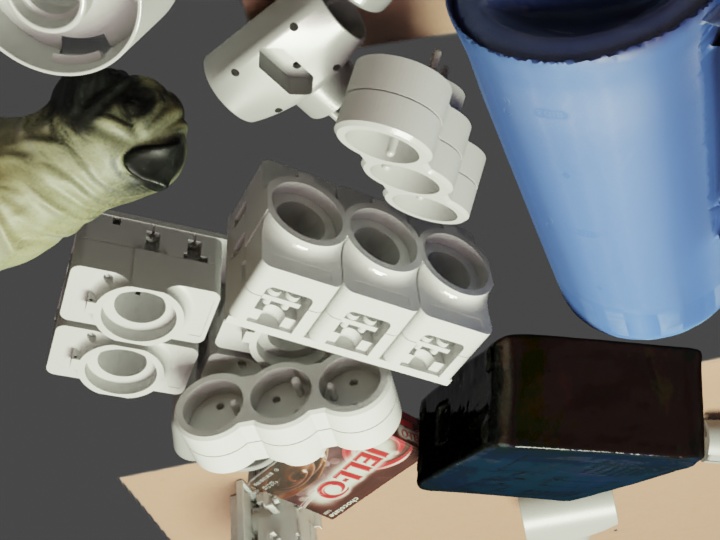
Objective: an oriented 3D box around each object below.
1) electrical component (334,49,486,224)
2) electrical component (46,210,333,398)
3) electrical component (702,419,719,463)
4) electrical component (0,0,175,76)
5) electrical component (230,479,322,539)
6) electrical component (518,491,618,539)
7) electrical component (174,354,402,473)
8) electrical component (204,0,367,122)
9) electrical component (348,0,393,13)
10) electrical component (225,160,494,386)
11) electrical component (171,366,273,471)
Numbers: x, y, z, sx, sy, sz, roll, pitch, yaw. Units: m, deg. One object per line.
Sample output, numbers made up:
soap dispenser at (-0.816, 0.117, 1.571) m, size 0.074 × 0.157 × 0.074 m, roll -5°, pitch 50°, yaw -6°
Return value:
electrical component at (0.035, -0.083, 0.585) m, size 0.052 × 0.073 × 0.138 m, roll 12°, pitch 167°, yaw 22°
electrical component at (-0.099, 0.035, 0.698) m, size 0.186 × 0.060 × 0.105 m, roll 12°, pitch 133°, yaw -17°
electrical component at (0.296, 0.137, 0.856) m, size 0.046 × 0.040 × 0.040 m, roll 3°, pitch 136°, yaw 1°
electrical component at (-0.142, -0.146, 0.524) m, size 0.099 × 0.064 × 0.099 m, roll 4°, pitch 127°, yaw 6°
electrical component at (-0.065, 0.235, 0.863) m, size 0.063 × 0.121 × 0.078 m, roll -21°, pitch 134°, yaw 12°
electrical component at (0.177, 0.209, 0.914) m, size 0.077 × 0.044 × 0.079 m, roll -12°, pitch 136°, yaw 7°
electrical component at (-0.041, 0.100, 0.687) m, size 0.138 × 0.052 × 0.073 m, roll -11°, pitch 136°, yaw 6°
electrical component at (-0.028, -0.107, 0.572) m, size 0.077 × 0.043 × 0.079 m, roll -32°, pitch 131°, yaw 24°
electrical component at (0.015, -0.161, 0.522) m, size 0.040 × 0.040 × 0.078 m, roll 26°, pitch 128°, yaw -28°
electrical component at (0.000, 0.000, 0.651) m, size 0.150 × 0.089 × 0.061 m, roll 18°, pitch 131°, yaw -22°
electrical component at (-0.086, 0.105, 0.772) m, size 0.095 × 0.059 × 0.053 m, roll 0°, pitch 136°, yaw -5°
